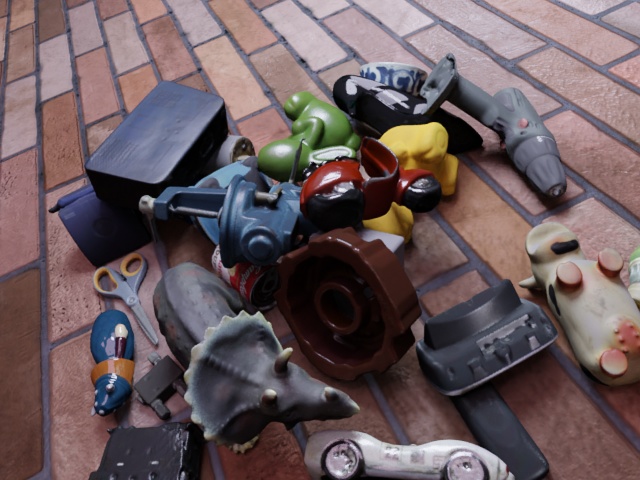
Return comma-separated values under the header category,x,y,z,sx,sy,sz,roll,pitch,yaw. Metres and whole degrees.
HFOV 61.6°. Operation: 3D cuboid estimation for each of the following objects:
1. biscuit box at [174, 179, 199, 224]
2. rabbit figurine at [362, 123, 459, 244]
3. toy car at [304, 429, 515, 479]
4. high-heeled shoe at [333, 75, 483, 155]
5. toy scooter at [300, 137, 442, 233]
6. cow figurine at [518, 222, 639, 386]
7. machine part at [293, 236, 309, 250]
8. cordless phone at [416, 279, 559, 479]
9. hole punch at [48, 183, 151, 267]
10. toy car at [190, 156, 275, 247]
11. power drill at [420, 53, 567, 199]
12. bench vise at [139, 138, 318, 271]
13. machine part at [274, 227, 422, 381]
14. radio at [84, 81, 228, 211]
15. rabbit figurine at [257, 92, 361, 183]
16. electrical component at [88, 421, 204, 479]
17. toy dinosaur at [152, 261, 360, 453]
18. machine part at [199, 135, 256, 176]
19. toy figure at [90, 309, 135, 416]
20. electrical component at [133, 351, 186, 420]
category,x,y,z,sx,sy,sz,roll,pitch,yaw
biscuit box,-0.281,-0.094,0.941,0.203,0.062,0.059,23,61,33
rabbit figurine,0.103,-0.074,0.769,0.163,0.121,0.173,10,72,23
toy car,0.084,0.224,0.525,0.202,0.073,0.056,-2,49,17
high-heeled shoe,0.140,-0.211,0.889,0.249,0.086,0.145,14,36,-6
toy scooter,0.051,-0.079,0.683,0.184,0.075,0.135,-11,49,-16
cow figurine,0.288,0.064,0.589,0.085,0.127,0.195,-19,60,1
machine part,-0.002,-0.002,0.785,0.084,0.039,0.139,2,51,26
cordless phone,0.202,0.148,0.568,0.147,0.088,0.184,-26,58,-7
hole punch,-0.350,-0.031,0.876,0.142,0.115,0.092,-24,54,-4
toy car,-0.150,-0.064,0.848,0.103,0.109,0.162,-1,37,44
power drill,0.249,-0.172,0.770,0.207,0.086,0.232,21,40,-11
bench vise,-0.111,-0.042,0.714,0.241,0.128,0.224,7,34,3
machine part,0.029,0.072,0.614,0.180,0.179,0.056,21,31,32
radio,-0.246,-0.149,0.847,0.131,0.073,0.229,17,54,11
rabbit figurine,-0.022,-0.134,0.859,0.159,0.121,0.170,34,47,15
electrical component,-0.191,0.271,0.584,0.115,0.058,0.134,-10,46,11
toy dinosaur,-0.130,0.100,0.628,0.131,0.191,0.405,-35,49,-17
machine part,-0.205,-0.152,0.960,0.243,0.079,0.079,8,52,26
toy figure,-0.272,0.161,0.707,0.058,0.064,0.155,-4,44,-19
electrical component,-0.206,0.184,0.691,0.063,0.021,0.094,-42,51,-20
